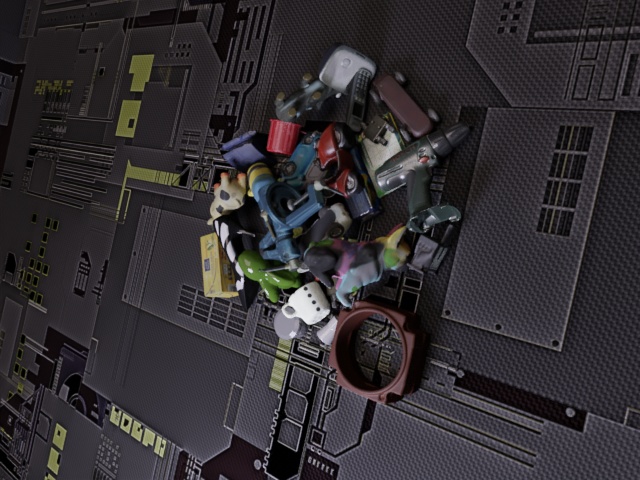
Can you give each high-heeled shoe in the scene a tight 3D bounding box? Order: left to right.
[{"bbox_3d":[-0.236,0.059,1.445,0.145,0.086,0.248,14,105,26],"label":"high-heeled shoe"}]

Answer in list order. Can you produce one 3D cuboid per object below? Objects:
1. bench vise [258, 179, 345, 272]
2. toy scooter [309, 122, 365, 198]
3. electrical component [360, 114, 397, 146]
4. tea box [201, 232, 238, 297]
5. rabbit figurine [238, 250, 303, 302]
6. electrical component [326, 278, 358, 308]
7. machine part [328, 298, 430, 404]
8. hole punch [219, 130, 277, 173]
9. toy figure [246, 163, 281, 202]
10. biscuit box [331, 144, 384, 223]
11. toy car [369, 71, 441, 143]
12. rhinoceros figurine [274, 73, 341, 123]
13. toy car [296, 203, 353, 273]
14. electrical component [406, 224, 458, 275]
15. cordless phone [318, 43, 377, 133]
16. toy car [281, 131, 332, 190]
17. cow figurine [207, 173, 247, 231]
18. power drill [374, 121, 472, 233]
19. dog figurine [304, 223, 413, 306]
[{"bbox_3d":[-0.062,-0.052,1.230,0.240,0.129,0.223,-34,57,41],"label":"bench vise"},{"bbox_3d":[0.026,-0.175,1.249,0.135,0.075,0.184,-20,76,33],"label":"toy scooter"},{"bbox_3d":[0.135,-0.263,1.268,0.094,0.021,0.063,46,110,34],"label":"electrical component"},{"bbox_3d":[-0.269,0.070,1.488,0.068,0.098,0.169,-17,72,33],"label":"tea box"},{"bbox_3d":[-0.131,0.079,1.338,0.121,0.170,0.159,-49,58,21],"label":"rabbit figurine"},{"bbox_3d":[0.050,0.104,1.284,0.078,0.045,0.102,-42,54,57],"label":"electrical component"},{"bbox_3d":[0.125,0.240,1.179,0.202,0.087,0.201,14,91,35],"label":"machine part"},{"bbox_3d":[-0.193,-0.236,1.473,0.142,0.115,0.092,-16,82,34],"label":"hole punch"},{"bbox_3d":[-0.143,-0.143,1.404,0.180,0.082,0.089,-124,41,-65],"label":"toy figure"},{"bbox_3d":[0.082,-0.143,1.285,0.063,0.059,0.203,-31,66,30],"label":"biscuit box"},{"bbox_3d":[0.192,-0.307,1.233,0.089,0.053,0.202,-38,61,9],"label":"toy car"},{"bbox_3d":[-0.023,-0.356,1.344,0.190,0.112,0.073,-34,78,-7],"label":"rhinoceros figurine"},{"bbox_3d":[-0.003,-0.004,1.278,0.201,0.056,0.074,-48,48,27],"label":"toy car"},{"bbox_3d":[0.240,0.015,1.135,0.048,0.075,0.119,31,106,35],"label":"electrical component"},{"bbox_3d":[0.058,-0.357,1.281,0.089,0.146,0.184,1,82,45],"label":"cordless phone"},{"bbox_3d":[-0.020,-0.185,1.351,0.103,0.109,0.161,33,92,11],"label":"toy car"},{"bbox_3d":[-0.257,-0.098,1.490,0.195,0.085,0.127,148,122,-61],"label":"cow figurine"},{"bbox_3d":[0.234,-0.131,1.138,0.232,0.086,0.207,-23,62,22],"label":"power drill"},{"bbox_3d":[0.096,0.026,1.190,0.219,0.108,0.191,-45,91,4],"label":"dog figurine"}]
